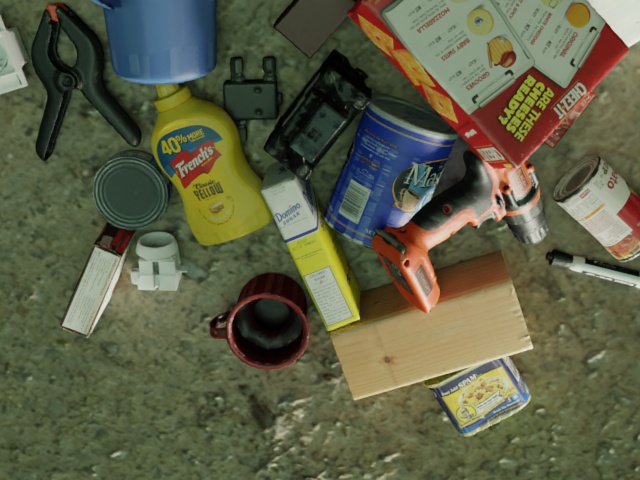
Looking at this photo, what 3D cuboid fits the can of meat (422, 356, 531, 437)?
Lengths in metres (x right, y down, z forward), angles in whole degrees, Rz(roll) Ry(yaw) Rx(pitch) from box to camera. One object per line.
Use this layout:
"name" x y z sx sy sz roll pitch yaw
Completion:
"can of meat" 0.182 0.169 1.239 0.102 0.057 0.084 -30 108 13

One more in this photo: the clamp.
"clamp" -0.255 -0.169 1.149 0.120 0.039 0.171 -1 110 2

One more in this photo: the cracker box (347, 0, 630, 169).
"cracker box" 0.158 -0.198 1.012 0.213 0.072 0.164 45 84 -10

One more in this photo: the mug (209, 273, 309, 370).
"mug" -0.068 0.090 1.210 0.117 0.081 0.093 -12 109 7

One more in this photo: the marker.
"marker" 0.313 0.033 1.202 0.121 0.020 0.020 14 110 -2

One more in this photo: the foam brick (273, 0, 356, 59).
"foam brick" -0.003 -0.236 1.103 0.051 0.053 0.078 41 106 -11

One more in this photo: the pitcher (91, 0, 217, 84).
"pitcher" -0.171 -0.281 1.053 0.149 0.145 0.243 0 113 4

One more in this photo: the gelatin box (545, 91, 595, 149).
"gelatin box" 0.233 -0.152 1.133 0.089 0.030 0.073 32 108 -9

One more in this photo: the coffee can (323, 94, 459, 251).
"coffee can" 0.075 -0.070 1.133 0.102 0.102 0.140 19 110 -4

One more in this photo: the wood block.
"wood block" 0.122 0.095 1.198 0.206 0.090 0.091 -17 109 9

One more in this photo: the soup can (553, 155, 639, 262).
"soup can" 0.310 -0.034 1.152 0.102 0.068 0.069 41 107 -11

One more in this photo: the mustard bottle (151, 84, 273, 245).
"mustard bottle" -0.128 -0.092 1.155 0.096 0.058 0.191 -17 111 23

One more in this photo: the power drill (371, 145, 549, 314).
"power drill" 0.153 -0.013 1.119 0.187 0.057 0.184 -43 133 -10

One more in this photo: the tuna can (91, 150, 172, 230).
"tuna can" -0.209 -0.056 1.190 0.086 0.033 0.086 1 110 3

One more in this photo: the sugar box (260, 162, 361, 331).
"sugar box" -0.007 0.001 1.169 0.048 0.093 0.176 -20 108 9

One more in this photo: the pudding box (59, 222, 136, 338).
"pudding box" -0.248 0.041 1.198 0.039 0.090 0.114 22 110 -6
